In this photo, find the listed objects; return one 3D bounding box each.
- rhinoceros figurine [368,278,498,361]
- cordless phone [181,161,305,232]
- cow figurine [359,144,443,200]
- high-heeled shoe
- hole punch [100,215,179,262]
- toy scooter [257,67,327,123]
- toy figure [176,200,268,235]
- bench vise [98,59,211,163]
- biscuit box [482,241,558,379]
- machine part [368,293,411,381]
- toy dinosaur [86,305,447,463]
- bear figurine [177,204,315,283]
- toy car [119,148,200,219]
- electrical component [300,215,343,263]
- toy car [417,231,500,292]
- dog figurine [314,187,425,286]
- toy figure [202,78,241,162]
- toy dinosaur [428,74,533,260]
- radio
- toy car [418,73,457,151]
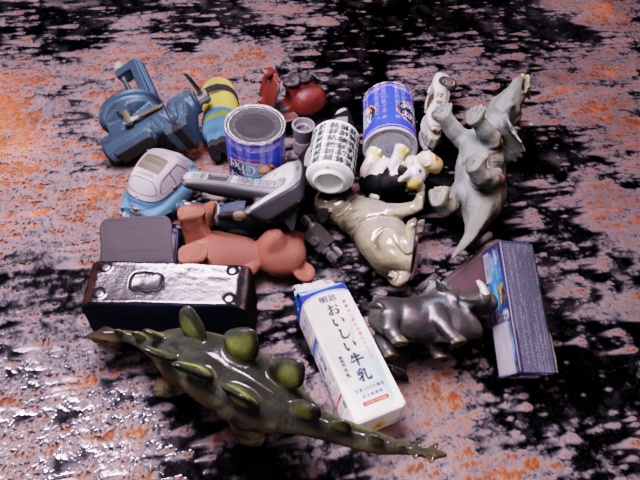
[{"bbox_3d":[0.162,0.109,0.763,0.190,0.073,0.112,-6,55,-10],"label":"rhinoceros figurine"},{"bbox_3d":[-0.118,-0.086,0.847,0.184,0.088,0.147,10,23,-6],"label":"cordless phone"},{"bbox_3d":[0.132,-0.111,0.927,0.068,0.167,0.098,31,79,-30],"label":"cow figurine"},{"bbox_3d":[0.001,-0.172,1.022,0.145,0.086,0.249,-15,34,11],"label":"high-heeled shoe"},{"bbox_3d":[-0.280,0.026,0.845,0.142,0.092,0.115,-2,82,-9],"label":"hole punch"},{"bbox_3d":[-0.066,-0.288,1.056,0.184,0.135,0.075,-22,56,-21],"label":"toy scooter"},{"bbox_3d":[-0.165,-0.041,0.906,0.154,0.064,0.058,2,62,-5],"label":"toy figure"},{"bbox_3d":[-0.322,-0.258,0.999,0.224,0.128,0.241,-35,65,12],"label":"bench vise"},{"bbox_3d":[0.294,0.102,0.802,0.063,0.059,0.202,5,67,-13],"label":"biscuit box"},{"bbox_3d":[0.110,0.142,0.806,0.084,0.039,0.139,10,51,-7],"label":"machine part"},{"bbox_3d":[-0.087,0.182,0.658,0.472,0.198,0.105,16,61,11],"label":"toy dinosaur"},{"bbox_3d":[-0.110,0.014,0.831,0.196,0.131,0.120,-7,52,-2],"label":"bear figurine"},{"bbox_3d":[-0.277,-0.102,0.921,0.109,0.102,0.162,23,53,14],"label":"toy car"},{"bbox_3d":[-0.002,-0.003,0.887,0.094,0.021,0.063,47,17,4],"label":"electrical component"},{"bbox_3d":[0.238,0.065,0.864,0.202,0.053,0.089,-34,83,-25],"label":"toy car"},{"bbox_3d":[0.069,-0.010,0.889,0.191,0.121,0.172,6,43,16],"label":"dog figurine"},{"bbox_3d":[-0.189,-0.236,1.035,0.082,0.089,0.180,1,50,-10],"label":"toy figure"},{"bbox_3d":[0.288,-0.116,0.959,0.192,0.131,0.405,31,64,-36],"label":"toy dinosaur"},{"bbox_3d":[-0.206,0.091,0.760,0.230,0.131,0.073,1,56,-4],"label":"radio"},{"bbox_3d":[0.237,-0.262,1.097,0.056,0.073,0.202,16,53,4],"label":"toy car"}]
